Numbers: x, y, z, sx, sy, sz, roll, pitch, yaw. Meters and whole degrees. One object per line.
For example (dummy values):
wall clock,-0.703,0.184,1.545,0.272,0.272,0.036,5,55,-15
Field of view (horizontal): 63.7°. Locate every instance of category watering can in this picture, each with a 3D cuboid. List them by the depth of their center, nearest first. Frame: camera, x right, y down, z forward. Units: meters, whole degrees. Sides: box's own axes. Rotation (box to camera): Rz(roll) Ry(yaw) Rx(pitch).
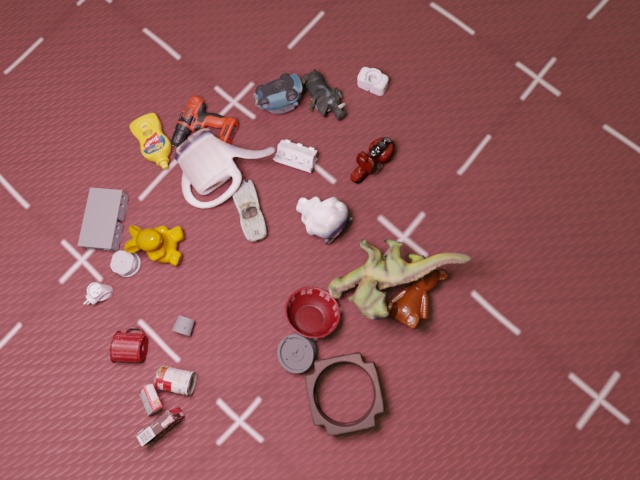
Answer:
watering can,-0.310,-0.245,1.571,0.344,0.105,0.224,-35,89,22

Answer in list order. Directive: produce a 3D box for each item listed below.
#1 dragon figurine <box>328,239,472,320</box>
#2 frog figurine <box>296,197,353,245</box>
dragon figurine,0.190,0.119,1.419,0.410,0.120,0.247,1,52,39
frog figurine,0.005,-0.078,1.545,0.159,0.124,0.136,42,103,0
